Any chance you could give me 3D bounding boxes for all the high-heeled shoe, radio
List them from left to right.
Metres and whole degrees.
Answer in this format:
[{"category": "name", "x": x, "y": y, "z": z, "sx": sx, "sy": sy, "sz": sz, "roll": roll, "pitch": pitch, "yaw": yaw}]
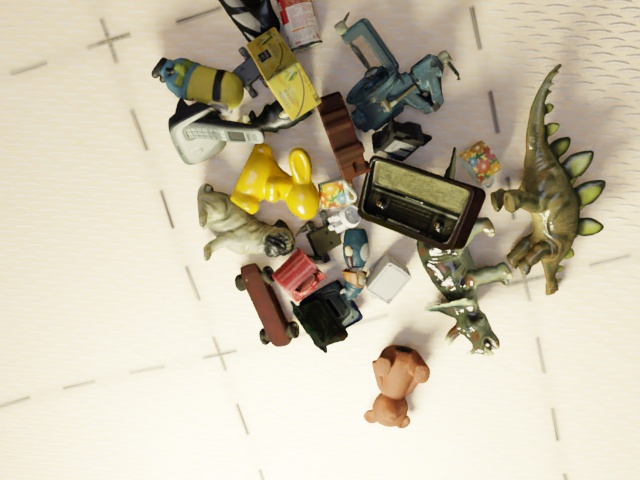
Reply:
[{"category": "high-heeled shoe", "x": -0.185, "y": -0.469, "z": 1.053, "sx": 0.249, "sy": 0.086, "sz": 0.145, "roll": 27, "pitch": 135, "yaw": 15}, {"category": "radio", "x": 0.189, "y": -0.071, "z": 1.043, "sx": 0.230, "sy": 0.073, "sz": 0.131, "roll": 25, "pitch": 105, "yaw": 35}]

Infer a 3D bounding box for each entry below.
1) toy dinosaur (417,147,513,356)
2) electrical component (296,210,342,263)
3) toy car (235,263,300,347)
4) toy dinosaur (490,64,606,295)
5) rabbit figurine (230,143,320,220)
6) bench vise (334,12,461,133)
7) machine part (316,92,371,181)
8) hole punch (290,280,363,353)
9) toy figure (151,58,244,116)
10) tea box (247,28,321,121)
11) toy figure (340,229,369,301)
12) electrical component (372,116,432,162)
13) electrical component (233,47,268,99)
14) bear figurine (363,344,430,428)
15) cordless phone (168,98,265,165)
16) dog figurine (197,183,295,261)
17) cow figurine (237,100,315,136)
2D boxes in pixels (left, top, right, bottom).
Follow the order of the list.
[{"category": "toy dinosaur", "x": 0.270, "y": 0.032, "z": 1.102, "sx": 0.192, "sy": 0.131, "sz": 0.404, "roll": -23, "pitch": 94, "yaw": 8}, {"category": "electrical component", "x": -0.001, "y": -0.003, "z": 1.146, "sx": 0.078, "sy": 0.045, "sz": 0.102, "roll": -34, "pitch": 102, "yaw": -18}, {"category": "toy car", "x": -0.115, "y": 0.142, "z": 1.179, "sx": 0.089, "sy": 0.053, "sz": 0.202, "roll": -18, "pitch": 101, "yaw": 27}, {"category": "toy dinosaur", "x": 0.446, "y": -0.091, "z": 1.059, "sx": 0.199, "sy": 0.105, "sz": 0.470, "roll": -20, "pitch": 114, "yaw": -3}, {"category": "rabbit figurine", "x": -0.073, "y": -0.113, "z": 1.088, "sx": 0.173, "sy": 0.122, "sz": 0.162, "roll": 29, "pitch": 97, "yaw": -3}, {"category": "bench vise", "x": 0.125, "y": -0.323, "z": 1.014, "sx": 0.224, "sy": 0.129, "sz": 0.240, "roll": -29, "pitch": 118, "yaw": 28}, {"category": "machine part", "x": 0.043, "y": -0.200, "z": 1.034, "sx": 0.056, "sy": 0.179, "sz": 0.179, "roll": -21, "pitch": 101, "yaw": 5}, {"category": "hole punch", "x": 0.017, "y": 0.160, "z": 1.166, "sx": 0.116, "sy": 0.092, "sz": 0.142, "roll": -28, "pitch": 101, "yaw": 44}, {"category": "toy figure", "x": -0.239, "y": -0.312, "z": 1.067, "sx": 0.180, "sy": 0.082, "sz": 0.089, "roll": 27, "pitch": 122, "yaw": 5}, {"category": "tea box", "x": -0.069, "y": -0.308, "z": 0.991, "sx": 0.068, "sy": 0.170, "sz": 0.098, "roll": -32, "pitch": 133, "yaw": 5}, {"category": "toy figure", "x": 0.073, "y": 0.053, "z": 1.132, "sx": 0.064, "sy": 0.058, "sz": 0.154, "roll": 0, "pitch": 91, "yaw": -30}, {"category": "electrical component", "x": 0.168, "y": -0.194, "z": 1.061, "sx": 0.119, "sy": 0.048, "sz": 0.075, "roll": 13, "pitch": 149, "yaw": -31}, {"category": "electrical component", "x": -0.144, "y": -0.339, "z": 1.088, "sx": 0.063, "sy": 0.021, "sz": 0.094, "roll": -35, "pitch": 101, "yaw": 10}, {"category": "bear figurine", "x": 0.160, "y": 0.332, "z": 1.169, "sx": 0.120, "sy": 0.132, "sz": 0.195, "roll": 13, "pitch": 97, "yaw": 4}, {"category": "cordless phone", "x": -0.193, "y": -0.202, "z": 1.058, "sx": 0.184, "sy": 0.146, "sz": 0.089, "roll": 9, "pitch": 67, "yaw": 6}, {"category": "dog figurine", "x": -0.155, "y": -0.041, "z": 1.129, "sx": 0.191, "sy": 0.121, "sz": 0.172, "roll": -9, "pitch": 106, "yaw": -9}, {"category": "cow figurine", "x": -0.096, "y": -0.239, "z": 1.069, "sx": 0.167, "sy": 0.098, "sz": 0.068, "roll": -23, "pitch": 107, "yaw": 8}]
